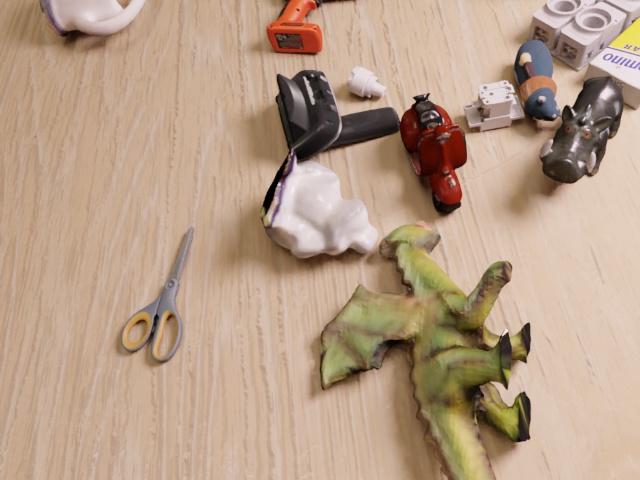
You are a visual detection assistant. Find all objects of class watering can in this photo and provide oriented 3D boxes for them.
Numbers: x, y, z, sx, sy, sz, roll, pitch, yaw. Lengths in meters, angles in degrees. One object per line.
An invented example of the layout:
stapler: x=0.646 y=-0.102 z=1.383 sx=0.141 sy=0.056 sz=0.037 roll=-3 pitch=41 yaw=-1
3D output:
watering can: x=-0.462 y=-0.549 z=1.089 sx=0.224 sy=0.102 sz=0.355 roll=-9 pitch=60 yaw=7

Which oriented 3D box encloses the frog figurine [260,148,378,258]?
frog figurine: x=0.002 y=-0.036 z=0.723 sx=0.159 sy=0.120 sz=0.141 roll=24 pitch=54 yaw=-16

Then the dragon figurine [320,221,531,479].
dragon figurine: x=0.110 y=0.147 z=0.601 sx=0.242 sy=0.120 sz=0.419 roll=-2 pitch=58 yaw=31
